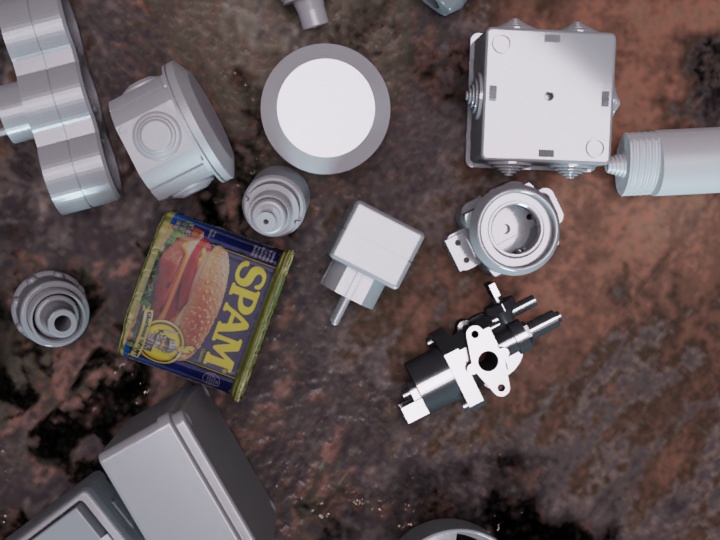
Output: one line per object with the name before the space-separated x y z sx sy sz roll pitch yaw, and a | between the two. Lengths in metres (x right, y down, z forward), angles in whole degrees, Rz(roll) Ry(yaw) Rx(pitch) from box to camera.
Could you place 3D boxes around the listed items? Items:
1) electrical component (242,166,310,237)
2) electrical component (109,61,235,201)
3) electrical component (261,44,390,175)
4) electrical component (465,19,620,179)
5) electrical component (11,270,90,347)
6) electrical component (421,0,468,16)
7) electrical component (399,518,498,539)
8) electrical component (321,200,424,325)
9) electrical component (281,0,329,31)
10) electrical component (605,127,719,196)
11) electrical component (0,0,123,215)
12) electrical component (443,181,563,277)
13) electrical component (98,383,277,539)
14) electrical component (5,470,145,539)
electrical component | -0.054 -0.040 0.674 0.040 0.078 0.040 1 107 2
electrical component | -0.114 -0.084 0.665 0.051 0.080 0.080 -26 94 3
electrical component | -0.023 -0.100 0.683 0.080 0.051 0.080 0 93 -4
electrical component | 0.117 -0.110 0.694 0.100 0.048 0.099 2 93 -4
electrical component | -0.190 0.027 0.670 0.048 0.062 0.048 -4 100 -23
electrical component | 0.063 -0.198 0.689 0.043 0.043 0.062 41 88 -5
electrical component | 0.059 0.212 0.697 0.099 0.064 0.099 0 93 -3
electrical component | 0.000 0.000 0.682 0.047 0.066 0.076 27 91 -5
electrical component | -0.037 -0.185 0.683 0.048 0.048 0.062 -17 101 -3
electrical component | 0.201 -0.070 0.704 0.081 0.043 0.043 -3 93 -4
electrical component | -0.203 -0.101 0.670 0.074 0.052 0.138 -15 94 -3
electrical component | 0.096 -0.026 0.692 0.078 0.057 0.058 -27 94 -2
electrical component | -0.102 0.134 0.661 0.056 0.108 0.108 -29 94 1
electrical component | -0.188 0.184 0.681 0.096 0.061 0.061 -37 95 -1
